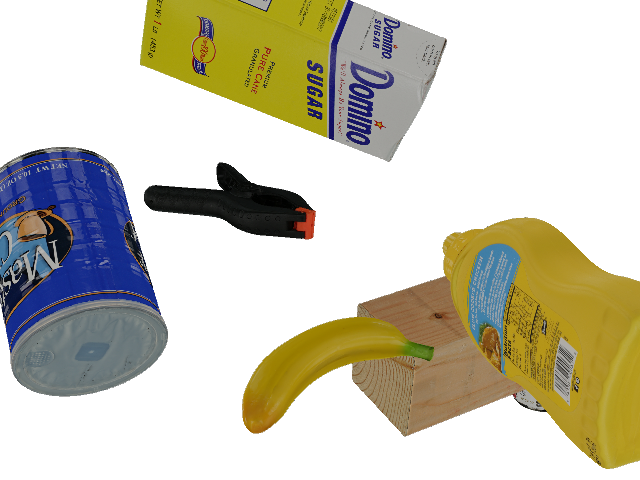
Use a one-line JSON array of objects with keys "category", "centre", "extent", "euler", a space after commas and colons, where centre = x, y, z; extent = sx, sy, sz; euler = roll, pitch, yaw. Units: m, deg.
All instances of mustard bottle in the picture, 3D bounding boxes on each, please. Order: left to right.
[{"category": "mustard bottle", "centre": [0.126, 0.041, 0.618], "extent": [0.058, 0.096, 0.192], "euler": [-11, 28, -22]}]

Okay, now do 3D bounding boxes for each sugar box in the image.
[{"category": "sugar box", "centre": [-0.020, -0.116, 0.662], "extent": [0.176, 0.048, 0.093], "euler": [23, -29, -1]}]

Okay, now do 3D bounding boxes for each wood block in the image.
[{"category": "wood block", "centre": [0.141, 0.086, 0.964], "extent": [0.205, 0.090, 0.091], "euler": [-15, 37, -26]}]

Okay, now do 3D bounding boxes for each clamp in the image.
[{"category": "clamp", "centre": [-0.084, -0.035, 1.031], "extent": [0.120, 0.039, 0.172], "euler": [-25, 33, -39]}]

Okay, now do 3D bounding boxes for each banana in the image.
[{"category": "banana", "centre": [0.002, 0.094, 0.821], "extent": [0.197, 0.037, 0.070], "euler": [-18, 27, -41]}]

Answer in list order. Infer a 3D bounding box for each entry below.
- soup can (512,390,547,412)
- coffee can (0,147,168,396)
[{"category": "soup can", "centre": [0.254, 0.134, 1.213], "extent": [0.068, 0.102, 0.068], "euler": [0, 23, 0]}, {"category": "coffee can", "centre": [-0.172, 0.021, 0.736], "extent": [0.102, 0.140, 0.103], "euler": [-16, -34, -11]}]
